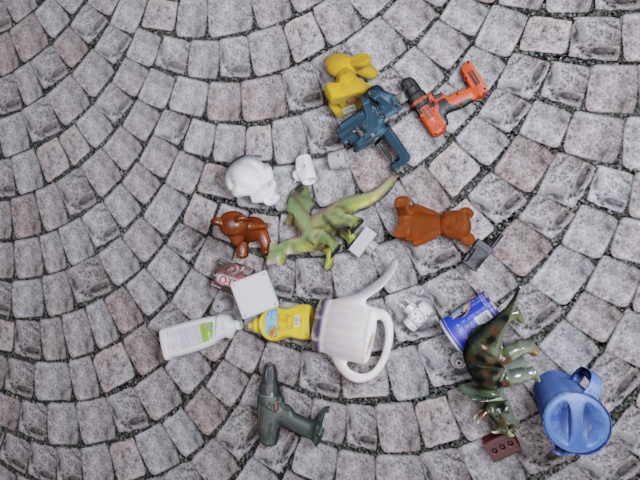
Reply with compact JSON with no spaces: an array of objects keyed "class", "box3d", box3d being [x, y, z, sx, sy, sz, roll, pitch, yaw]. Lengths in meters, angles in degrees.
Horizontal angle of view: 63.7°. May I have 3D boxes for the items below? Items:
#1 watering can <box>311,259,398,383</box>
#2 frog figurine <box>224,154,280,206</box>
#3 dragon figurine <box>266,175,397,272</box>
[{"class":"watering can","box3d":[0.092,0.205,1.389,0.225,0.104,0.347,10,92,16]},{"class":"frog figurine","box3d":[-0.192,-0.161,1.473,0.138,0.120,0.161,-30,69,-7]},{"class":"dragon figurine","box3d":[0.004,-0.072,1.433,0.245,0.121,0.410,39,89,21]}]
